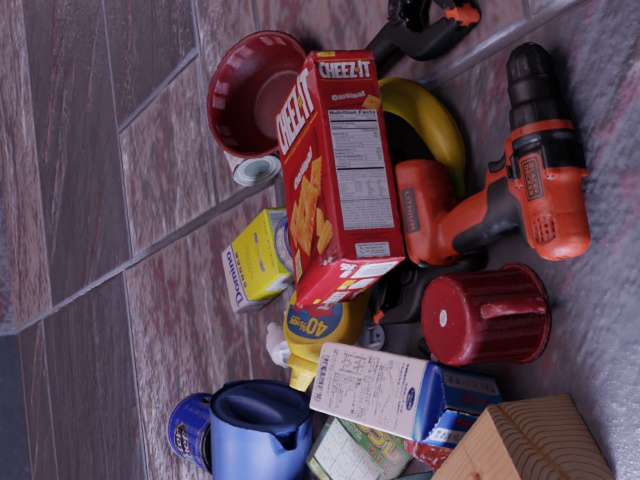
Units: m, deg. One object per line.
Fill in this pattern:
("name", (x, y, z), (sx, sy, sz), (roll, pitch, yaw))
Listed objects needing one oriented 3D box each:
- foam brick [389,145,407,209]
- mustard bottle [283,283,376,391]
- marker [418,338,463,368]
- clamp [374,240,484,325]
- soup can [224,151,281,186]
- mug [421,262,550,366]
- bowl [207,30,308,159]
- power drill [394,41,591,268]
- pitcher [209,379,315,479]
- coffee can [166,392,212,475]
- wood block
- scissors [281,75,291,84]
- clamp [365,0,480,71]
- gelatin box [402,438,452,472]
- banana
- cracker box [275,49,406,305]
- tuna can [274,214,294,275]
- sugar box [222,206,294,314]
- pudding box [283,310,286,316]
("foam brick", (0.055, -0.062, 1.140), (0.053, 0.051, 0.078), (32, 121, 57))
("mustard bottle", (0.009, 0.072, 1.160), (0.096, 0.058, 0.191), (16, 84, 43))
("marker", (0.132, 0.129, 1.049), (0.121, 0.020, 0.020), (44, 131, 53))
("clamp", (0.104, 0.033, 1.072), (0.120, 0.039, 0.172), (-118, 37, -45))
("soup can", (-0.097, -0.131, 1.409), (0.069, 0.068, 0.102), (-59, 43, 48))
("mug", (0.149, 0.066, 0.939), (0.117, 0.081, 0.093), (-20, 75, 62))
("bowl", (-0.061, -0.172, 1.308), (0.162, 0.055, 0.162), (-8, 76, 33))
("power drill", (0.145, -0.059, 0.932), (0.188, 0.057, 0.184), (-22, 72, 52))
("pitcher", (-0.083, 0.307, 1.378), (0.149, 0.145, 0.243), (-50, -33, -65))
("coffee can", (-0.148, 0.279, 1.521), (0.141, 0.102, 0.103), (4, 97, 63))
("wood block", (0.156, 0.234, 0.938), (0.091, 0.090, 0.206), (67, 147, 35))
("scissors", (-0.025, -0.131, 1.321), (0.202, 0.016, 0.096), (41, 108, 34))
("clamp", (0.086, -0.241, 1.074), (0.210, 0.036, 0.164), (12, 103, 60))
("gelatin box", (0.118, 0.190, 1.070), (0.089, 0.030, 0.073), (26, 115, 59))
("banana", (0.095, -0.122, 1.071), (0.198, 0.037, 0.070), (56, 138, 45))
("cracker box", (0.012, -0.058, 1.058), (0.164, 0.072, 0.214), (132, 132, -67))
("tuna can", (-0.008, 0.002, 1.234), (0.034, 0.086, 0.086), (-30, 67, 59))
("sugar box", (-0.079, 0.030, 1.419), (0.176, 0.048, 0.093), (-40, 58, 56))
("pudding box", (0.000, 0.109, 1.283), (0.114, 0.039, 0.090), (-39, 58, 56))
